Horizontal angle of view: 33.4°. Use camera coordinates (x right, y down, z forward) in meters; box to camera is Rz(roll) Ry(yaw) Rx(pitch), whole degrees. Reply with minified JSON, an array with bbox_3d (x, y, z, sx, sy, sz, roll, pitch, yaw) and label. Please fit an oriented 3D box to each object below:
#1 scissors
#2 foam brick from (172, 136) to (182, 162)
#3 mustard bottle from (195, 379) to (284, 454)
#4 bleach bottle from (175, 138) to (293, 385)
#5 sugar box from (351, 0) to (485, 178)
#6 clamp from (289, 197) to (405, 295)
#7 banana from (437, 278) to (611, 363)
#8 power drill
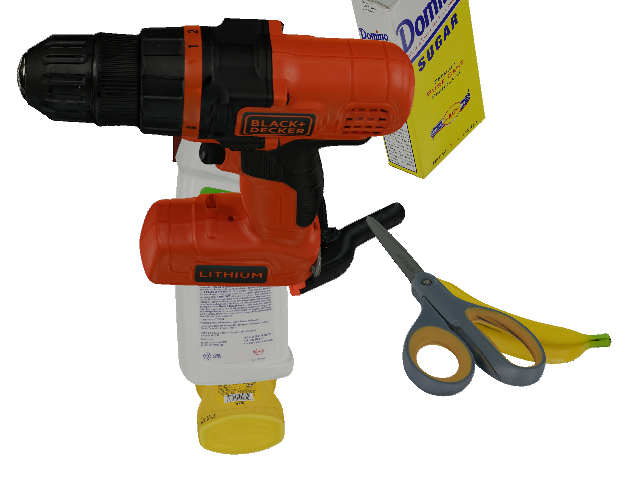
[{"bbox_3d":[0.061,0.042,0.712,0.096,0.016,0.202,-23,40,-31],"label":"scissors"},{"bbox_3d":[-0.105,-0.109,1.069,0.078,0.051,0.053,6,34,1],"label":"foam brick"},{"bbox_3d":[-0.099,0.169,1.248,0.096,0.058,0.191,-6,29,-6],"label":"mustard bottle"},{"bbox_3d":[-0.070,-0.006,0.891,0.102,0.251,0.068,-4,21,-18],"label":"bleach bottle"},{"bbox_3d":[0.083,-0.146,0.863,0.048,0.176,0.093,27,60,34],"label":"sugar box"},{"bbox_3d":[0.020,0.001,1.197,0.120,0.039,0.171,-3,36,28],"label":"clamp"},{"bbox_3d":[0.162,0.076,0.983,0.198,0.037,0.069,20,15,37],"label":"banana"},{"bbox_3d":[-0.057,-0.040,0.558,0.184,0.057,0.188,2,-28,-8],"label":"power drill"}]
